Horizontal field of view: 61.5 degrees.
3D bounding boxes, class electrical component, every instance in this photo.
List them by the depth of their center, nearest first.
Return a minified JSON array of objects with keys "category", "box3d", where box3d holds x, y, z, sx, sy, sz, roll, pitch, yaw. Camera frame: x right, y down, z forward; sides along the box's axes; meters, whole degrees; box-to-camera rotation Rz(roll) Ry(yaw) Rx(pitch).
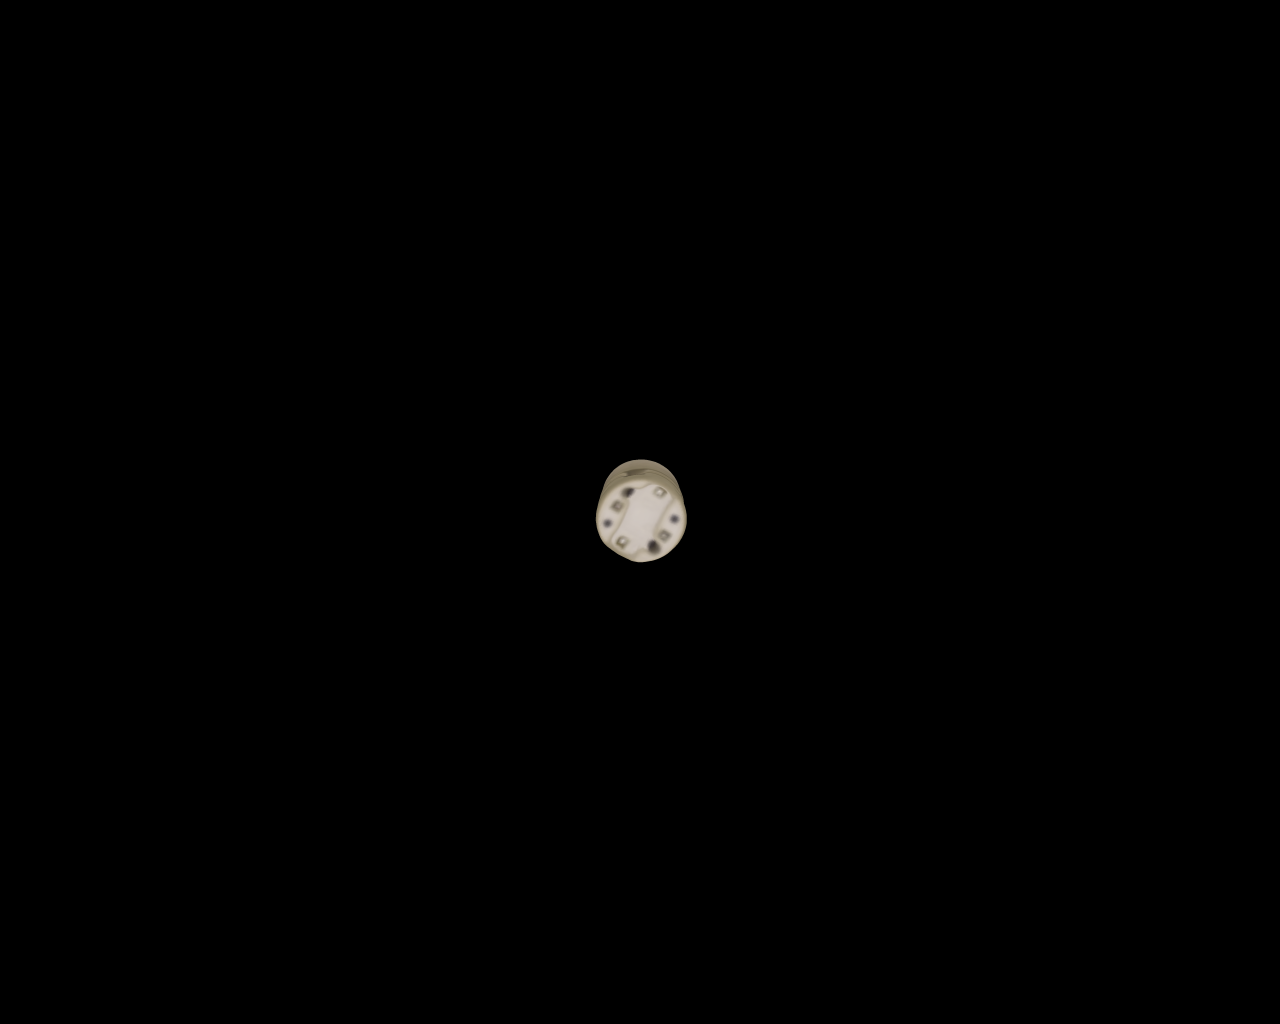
[{"category":"electrical component","box3d":[0.001,-0.003,0.650,0.055,0.055,0.047,0,21,0]}]
